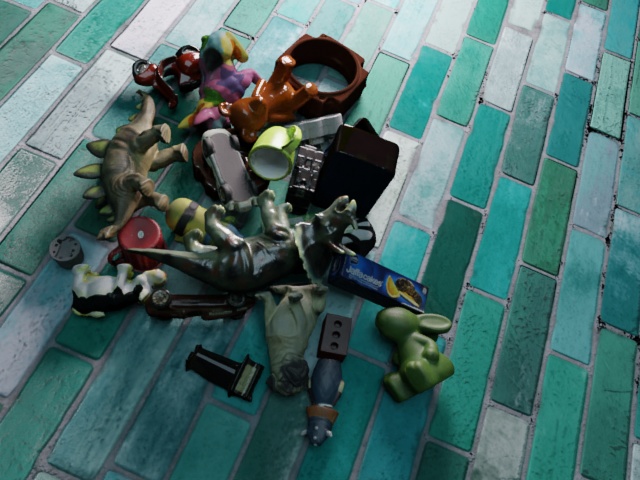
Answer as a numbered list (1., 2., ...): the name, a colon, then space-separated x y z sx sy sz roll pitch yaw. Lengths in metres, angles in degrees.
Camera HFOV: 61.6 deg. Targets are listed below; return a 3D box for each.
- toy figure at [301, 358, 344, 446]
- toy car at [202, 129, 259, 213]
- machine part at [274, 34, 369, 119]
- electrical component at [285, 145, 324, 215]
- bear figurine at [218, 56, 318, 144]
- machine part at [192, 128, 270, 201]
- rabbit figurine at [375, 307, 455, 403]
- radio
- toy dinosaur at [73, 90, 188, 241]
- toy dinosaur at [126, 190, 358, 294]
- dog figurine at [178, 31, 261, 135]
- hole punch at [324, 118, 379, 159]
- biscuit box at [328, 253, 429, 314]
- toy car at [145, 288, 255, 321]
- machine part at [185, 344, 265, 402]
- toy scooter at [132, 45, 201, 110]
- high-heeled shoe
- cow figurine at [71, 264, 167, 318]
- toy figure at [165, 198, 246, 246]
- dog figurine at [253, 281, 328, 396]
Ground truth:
1. toy figure: 0.008 0.295 0.980 0.057 0.064 0.154 30 59 -38
2. toy car: -0.187 -0.143 1.109 0.073 0.056 0.202 -14 69 -25
3. machine part: 0.001 -0.400 1.319 0.201 0.087 0.201 36 62 7
4. electrical component: -0.034 -0.134 1.160 0.058 0.115 0.134 16 61 -7
5. bear figurine: -0.117 -0.306 1.183 0.120 0.132 0.196 51 43 -1
6. machine part: -0.190 -0.160 1.179 0.179 0.056 0.179 5 63 -9
7. rabbit figurine: 0.182 0.196 1.025 0.159 0.121 0.170 -20 71 -27
8. radio: 0.070 -0.132 1.114 0.131 0.229 0.073 17 66 -6
9. toy dinosaur: -0.382 -0.172 1.093 0.199 0.104 0.471 -6 47 13
10. toy dinosaur: -0.125 0.028 0.978 0.405 0.131 0.192 -22 66 -9
11. dog figurine: -0.244 -0.336 1.204 0.219 0.109 0.191 -54 127 -29
12. hole punch: 0.082 -0.202 1.242 0.115 0.092 0.142 51 59 -18
13. biscuit box: 0.116 0.088 1.066 0.202 0.063 0.059 25 66 -20
14. toy car: -0.223 0.125 1.008 0.202 0.089 0.053 2 62 -11
15. machine part: -0.177 0.238 0.988 0.139 0.039 0.084 21 70 -1
16. toy scooter: -0.332 -0.372 1.251 0.184 0.075 0.135 -24 76 -22
17. high-heeled shoe: -0.002 -0.003 1.120 0.249 0.086 0.145 11 59 -10
18. cow figurine: -0.375 0.096 1.007 0.167 0.068 0.098 0 69 -6
19. toy figure: -0.224 -0.023 1.083 0.180 0.089 0.082 28 54 7
20. dog figurine: -0.042 0.182 1.025 0.172 0.121 0.190 -12 99 -50
